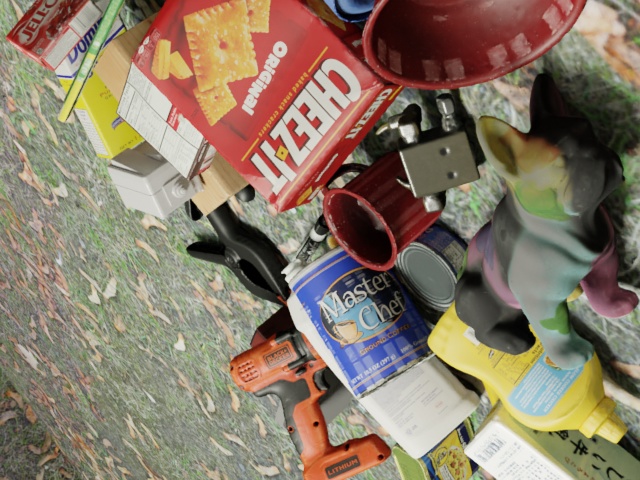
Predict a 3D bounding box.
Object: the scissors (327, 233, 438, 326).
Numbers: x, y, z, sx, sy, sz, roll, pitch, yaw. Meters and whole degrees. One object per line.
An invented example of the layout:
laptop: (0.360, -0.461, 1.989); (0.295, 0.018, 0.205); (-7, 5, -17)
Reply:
scissors: (0.080, 0.067, 1.176); (0.202, 0.016, 0.096); (44, 153, 13)

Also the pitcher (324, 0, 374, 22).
pitcher: (-0.021, -0.288, 0.781); (0.243, 0.144, 0.149); (45, 136, 17)

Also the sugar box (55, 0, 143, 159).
sugar box: (-0.258, -0.195, 1.275); (0.048, 0.093, 0.176); (16, 137, 46)

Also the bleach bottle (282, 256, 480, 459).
bleach bottle: (0.056, 0.115, 1.176); (0.251, 0.102, 0.068); (49, 180, 6)

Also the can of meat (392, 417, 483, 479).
can of meat: (0.137, 0.252, 1.241); (0.058, 0.083, 0.102); (17, 137, 47)

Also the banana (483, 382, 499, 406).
banana: (0.196, 0.189, 1.128); (0.070, 0.037, 0.198); (25, 143, 37)

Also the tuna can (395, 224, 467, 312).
tuna can: (0.115, 0.027, 1.057); (0.086, 0.033, 0.086); (36, 148, 26)

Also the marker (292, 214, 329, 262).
marker: (-0.008, 0.002, 1.222); (0.020, 0.020, 0.121); (47, 151, 7)

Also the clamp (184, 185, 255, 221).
clamp: (-0.156, -0.101, 1.279); (0.120, 0.039, 0.171); (-30, 92, 41)

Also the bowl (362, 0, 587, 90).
bowl: (0.103, -0.174, 0.754); (0.162, 0.162, 0.055); (114, 147, -59)

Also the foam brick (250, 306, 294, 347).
foam brick: (-0.041, 0.118, 1.346); (0.053, 0.078, 0.051); (46, 153, 13)

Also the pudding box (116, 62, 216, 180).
pudding box: (-0.149, -0.129, 1.080); (0.113, 0.039, 0.090); (44, 142, 10)

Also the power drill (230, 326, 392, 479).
power drill: (0.010, 0.181, 1.240); (0.187, 0.184, 0.057); (64, -167, 4)

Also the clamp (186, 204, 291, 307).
clamp: (-0.105, 0.007, 1.352); (0.210, 0.036, 0.164); (35, 147, 30)

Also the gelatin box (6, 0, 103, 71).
gelatin box: (-0.294, -0.237, 1.176); (0.073, 0.089, 0.030); (33, 172, 36)

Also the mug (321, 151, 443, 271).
mug: (0.054, -0.037, 1.019); (0.117, 0.081, 0.093); (33, 147, 30)

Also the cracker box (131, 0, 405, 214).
cracker box: (-0.051, -0.156, 0.969); (0.214, 0.072, 0.164); (46, 119, 11)

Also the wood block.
wood block: (-0.144, -0.141, 1.177); (0.206, 0.090, 0.091); (53, 153, -4)

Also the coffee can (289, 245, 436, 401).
coffee can: (0.046, 0.079, 1.099); (0.140, 0.102, 0.103); (59, 153, 11)

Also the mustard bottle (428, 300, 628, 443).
mustard bottle: (0.200, 0.119, 0.985); (0.192, 0.096, 0.058); (39, -175, 19)
